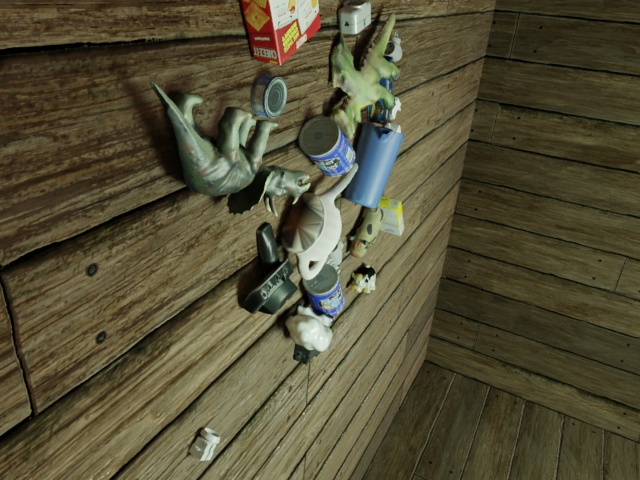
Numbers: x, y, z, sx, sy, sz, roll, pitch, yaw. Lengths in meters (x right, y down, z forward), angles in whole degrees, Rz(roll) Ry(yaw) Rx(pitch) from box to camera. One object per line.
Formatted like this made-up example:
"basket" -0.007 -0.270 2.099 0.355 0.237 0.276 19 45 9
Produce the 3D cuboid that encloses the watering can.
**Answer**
"watering can" 0.004 -0.067 1.336 0.222 0.104 0.349 30 78 -66

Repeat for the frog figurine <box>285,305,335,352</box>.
"frog figurine" -0.033 0.256 1.415 0.121 0.137 0.161 -50 -177 16

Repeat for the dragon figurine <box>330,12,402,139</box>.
"dragon figurine" 0.109 -0.454 1.348 0.241 0.122 0.412 18 79 -59
